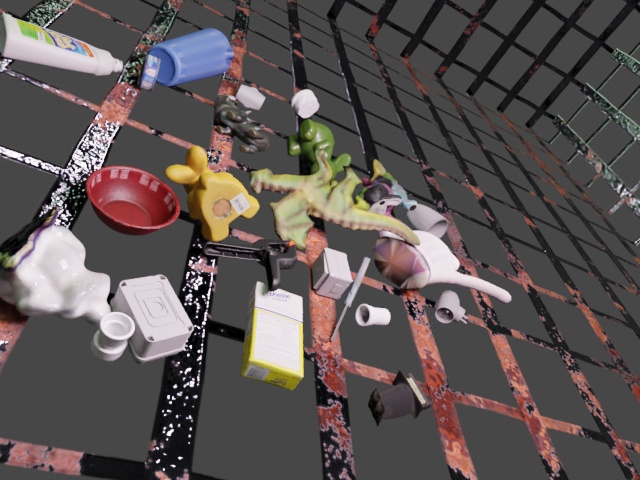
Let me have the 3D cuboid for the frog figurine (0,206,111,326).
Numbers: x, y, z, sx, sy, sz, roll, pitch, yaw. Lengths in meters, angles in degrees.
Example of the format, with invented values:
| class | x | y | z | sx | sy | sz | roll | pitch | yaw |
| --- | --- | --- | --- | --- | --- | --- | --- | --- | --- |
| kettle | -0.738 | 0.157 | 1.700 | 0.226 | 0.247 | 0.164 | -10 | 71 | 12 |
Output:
| class | x | y | z | sx | sy | sz | roll | pitch | yaw |
| --- | --- | --- | --- | --- | --- | --- | --- | --- | --- |
| frog figurine | -0.364 | 0.055 | 0.716 | 0.156 | 0.122 | 0.140 | 59 | 7 | -33 |

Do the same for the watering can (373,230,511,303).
| class | x | y | z | sx | sy | sz | roll | pitch | yaw |
| --- | --- | --- | --- | --- | --- | --- | --- | --- | --- |
| watering can | 0.268 | 0.061 | 1.217 | 0.351 | 0.102 | 0.226 | 34 | 28 | 29 |

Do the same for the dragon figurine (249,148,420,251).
| class | x | y | z | sx | sy | sz | roll | pitch | yaw |
| --- | --- | --- | --- | --- | --- | --- | --- | --- | --- |
| dragon figurine | 0.004 | -0.058 | 1.156 | 0.414 | 0.119 | 0.246 | 38 | 60 | 20 |
